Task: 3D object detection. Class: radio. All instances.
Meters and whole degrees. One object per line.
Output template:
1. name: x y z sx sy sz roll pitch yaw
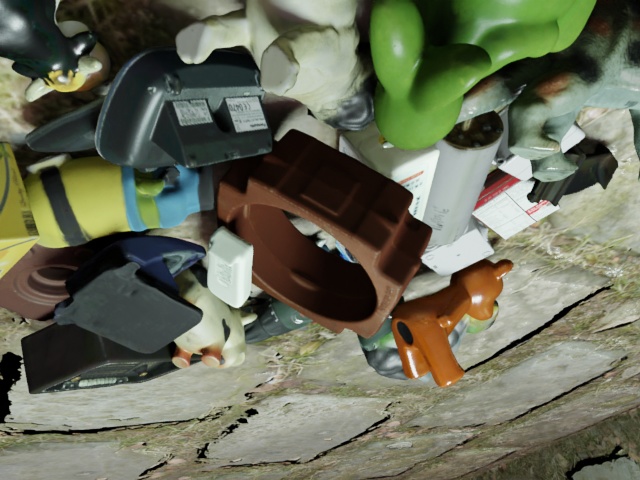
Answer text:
1. radio: -0.264 0.147 0.715 0.131 0.073 0.229 -23 161 14

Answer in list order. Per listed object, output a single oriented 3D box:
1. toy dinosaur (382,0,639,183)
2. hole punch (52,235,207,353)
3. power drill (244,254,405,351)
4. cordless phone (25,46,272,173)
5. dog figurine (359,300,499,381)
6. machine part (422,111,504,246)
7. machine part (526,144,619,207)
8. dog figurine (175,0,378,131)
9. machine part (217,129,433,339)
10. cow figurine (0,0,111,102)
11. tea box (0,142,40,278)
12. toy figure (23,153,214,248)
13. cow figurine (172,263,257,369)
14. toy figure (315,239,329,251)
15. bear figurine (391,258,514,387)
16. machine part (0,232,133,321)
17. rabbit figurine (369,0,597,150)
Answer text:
1. toy dinosaur: 0.263 -0.152 0.480 0.405 0.192 0.131 5 169 -8
2. hole punch: -0.188 0.044 0.551 0.142 0.092 0.115 -29 133 32
3. power drill: 0.017 0.109 0.824 0.207 0.086 0.232 27 126 -35
4. cordless phone: -0.147 -0.099 0.463 0.184 0.088 0.146 -5 -168 33
5. dog figurine: 0.193 0.138 0.903 0.191 0.108 0.219 14 132 -31
6. machine part: 0.146 -0.070 0.606 0.079 0.079 0.243 -9 145 -8
7. machine part: 0.309 -0.084 0.649 0.139 0.039 0.084 -10 126 -34
8. dog figurine: 0.005 -0.176 0.412 0.190 0.121 0.172 -10 134 -61
9. machine part: -0.001 -0.002 0.550 0.201 0.087 0.201 29 148 9
10. cow figurine: -0.197 -0.147 0.351 0.068 0.098 0.167 -28 144 7
11. tea box: -0.326 -0.006 0.473 0.170 0.098 0.068 -32 166 34
12. toy figure: -0.190 -0.042 0.510 0.180 0.089 0.082 -3 139 -12
13. cow figurine: -0.153 0.105 0.720 0.086 0.127 0.194 -5 133 19
14. toy figure: -0.058 0.025 0.688 0.154 0.057 0.064 2 -178 -25
15. bear figurine: 0.204 0.110 0.794 0.196 0.132 0.120 -23 -176 -25
16. machine part: -0.295 0.033 0.608 0.179 0.056 0.179 -10 147 -6
17. rabbit figurine: 0.099 -0.133 0.382 0.170 0.121 0.159 -59 169 26
